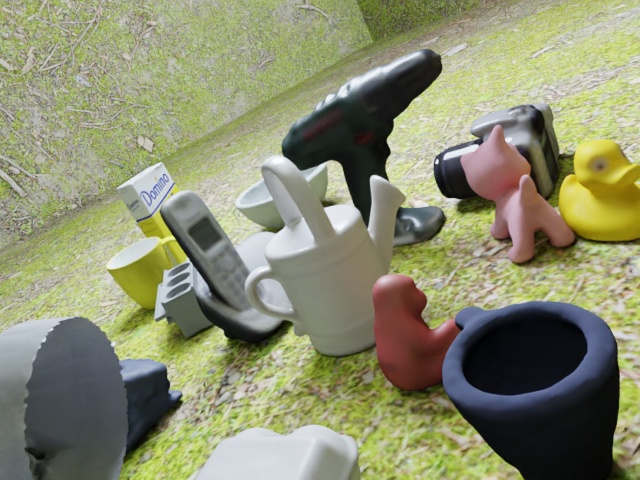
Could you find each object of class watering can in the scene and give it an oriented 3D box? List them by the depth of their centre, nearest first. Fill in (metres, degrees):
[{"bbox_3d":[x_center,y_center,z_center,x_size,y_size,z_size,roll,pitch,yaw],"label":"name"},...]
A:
[{"bbox_3d":[0.004,0.002,0.552,0.173,0.194,0.100,-39,24,-32],"label":"watering can"}]

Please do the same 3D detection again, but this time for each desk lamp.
[{"bbox_3d":[-0.202,0.166,0.368,0.203,0.214,0.118,-22,21,10],"label":"desk lamp"}]

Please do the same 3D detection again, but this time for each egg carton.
[{"bbox_3d":[-0.038,0.180,0.348,0.107,0.069,0.150,-14,24,30],"label":"egg carton"}]

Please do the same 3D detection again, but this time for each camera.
[{"bbox_3d":[0.215,-0.110,0.709,0.136,0.101,0.143,-12,25,33],"label":"camera"}]

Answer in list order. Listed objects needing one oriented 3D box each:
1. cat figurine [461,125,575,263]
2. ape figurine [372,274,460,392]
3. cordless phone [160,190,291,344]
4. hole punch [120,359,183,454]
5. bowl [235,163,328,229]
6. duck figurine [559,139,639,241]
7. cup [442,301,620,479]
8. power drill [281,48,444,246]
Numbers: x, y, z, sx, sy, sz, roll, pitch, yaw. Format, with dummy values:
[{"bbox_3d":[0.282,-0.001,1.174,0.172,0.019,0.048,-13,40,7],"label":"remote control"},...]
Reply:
[{"bbox_3d":[0.191,-0.055,0.579,0.067,0.118,0.127,-24,20,5],"label":"cat figurine"},{"bbox_3d":[0.072,0.068,0.459,0.076,0.092,0.077,-32,21,-15],"label":"ape figurine"},{"bbox_3d":[-0.092,0.011,0.658,0.093,0.185,0.148,-10,26,36],"label":"cordless phone"},{"bbox_3d":[-0.216,0.154,0.591,0.108,0.091,0.101,-7,27,41],"label":"hole punch"},{"bbox_3d":[-0.052,-0.067,0.960,0.167,0.075,0.167,-23,21,9],"label":"bowl"},{"bbox_3d":[0.263,-0.053,0.535,0.077,0.086,0.104,-29,21,-8],"label":"duck figurine"},{"bbox_3d":[0.122,0.093,0.334,0.092,0.095,0.117,-29,21,-8],"label":"cup"},{"bbox_3d":[0.071,-0.098,0.695,0.228,0.209,0.076,-12,25,33],"label":"power drill"}]
